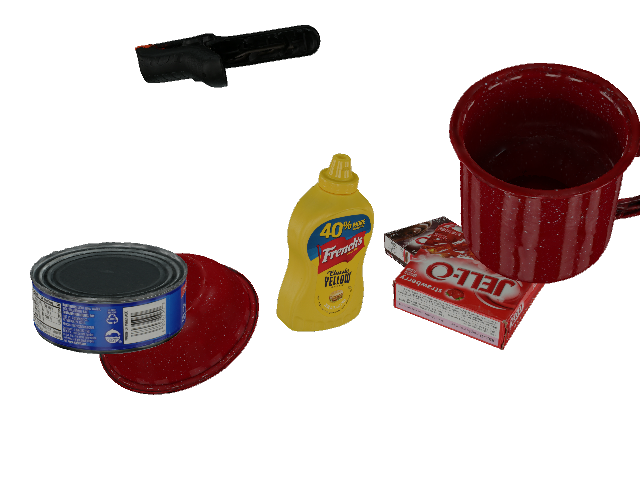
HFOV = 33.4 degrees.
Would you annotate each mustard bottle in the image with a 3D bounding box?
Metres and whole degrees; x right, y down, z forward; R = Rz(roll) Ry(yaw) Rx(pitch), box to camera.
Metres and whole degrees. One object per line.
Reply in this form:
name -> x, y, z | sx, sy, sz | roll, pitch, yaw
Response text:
mustard bottle -> 0.010, 0.000, 1.118 | 0.096, 0.192, 0.058 | -10, 32, -31

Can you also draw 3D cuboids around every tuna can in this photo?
tuna can -> -0.117, 0.031, 0.595 | 0.086, 0.034, 0.086 | 2, 20, -1

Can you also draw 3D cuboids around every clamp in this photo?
clamp -> -0.085, -0.154, 0.884 | 0.120, 0.039, 0.172 | -18, 21, -36

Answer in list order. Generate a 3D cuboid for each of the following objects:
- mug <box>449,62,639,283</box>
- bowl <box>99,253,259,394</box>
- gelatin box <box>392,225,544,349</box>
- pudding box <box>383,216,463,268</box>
mug -> 0.126, -0.032, 0.557 | 0.117, 0.093, 0.081 | -3, -39, 5
bowl -> -0.142, 0.064, 0.999 | 0.162, 0.162, 0.055 | 0, -43, 21
gelatin box -> 0.107, 0.031, 0.766 | 0.089, 0.030, 0.073 | 20, 45, 25
pudding box -> 0.165, 0.007, 1.594 | 0.113, 0.039, 0.090 | -18, 28, -22
